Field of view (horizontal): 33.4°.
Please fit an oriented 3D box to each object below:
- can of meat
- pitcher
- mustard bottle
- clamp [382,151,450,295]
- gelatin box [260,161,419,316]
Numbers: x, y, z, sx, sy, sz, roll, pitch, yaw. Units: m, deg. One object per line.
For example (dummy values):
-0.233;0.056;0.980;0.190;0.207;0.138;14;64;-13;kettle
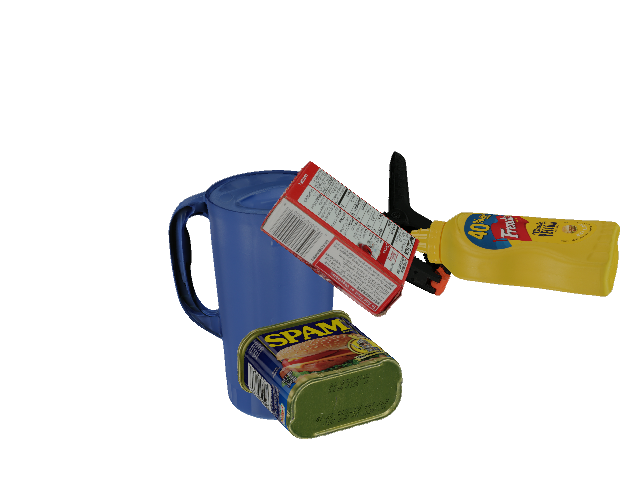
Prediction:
0.000;0.102;0.811;0.101;0.057;0.084;-11;27;-27;can of meat
-0.057;0.056;1.098;0.144;0.243;0.149;-20;29;-40;pitcher
0.177;0.008;0.996;0.192;0.058;0.096;5;28;19;mustard bottle
0.071;-0.017;1.228;0.164;0.210;0.036;-13;-38;-26;clamp
0.013;-0.002;0.641;0.089;0.030;0.073;37;23;-3;gelatin box
